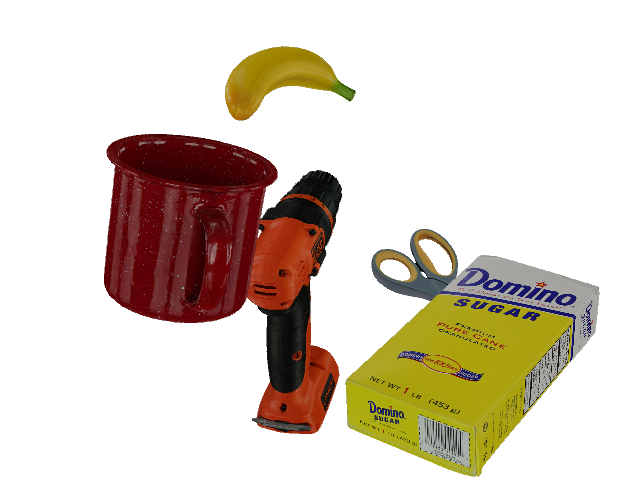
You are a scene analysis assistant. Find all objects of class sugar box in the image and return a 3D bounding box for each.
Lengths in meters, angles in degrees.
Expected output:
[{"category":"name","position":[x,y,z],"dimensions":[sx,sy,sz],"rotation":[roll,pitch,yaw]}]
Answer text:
[{"category":"sugar box","position":[0.103,0.073,0.694],"dimensions":[0.093,0.048,0.175],"rotation":[17,39,31]}]

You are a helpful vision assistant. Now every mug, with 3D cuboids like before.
[{"category":"mug","position":[-0.071,-0.002,0.580],"dimensions":[0.093,0.081,0.117],"rotation":[1,22,-25]}]

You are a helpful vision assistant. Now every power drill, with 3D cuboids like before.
[{"category":"power drill","position":[-0.018,0.052,0.896],"dimensions":[0.057,0.188,0.184],"rotation":[5,30,16]}]

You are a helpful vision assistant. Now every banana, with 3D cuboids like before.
[{"category":"banana","position":[-0.037,-0.149,0.979],"dimensions":[0.070,0.037,0.197],"rotation":[37,30,20]}]

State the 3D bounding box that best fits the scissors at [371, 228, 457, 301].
[{"category":"scissors","position":[0.110,0.063,1.022],"dimensions":[0.096,0.016,0.202],"rotation":[-7,45,-9]}]
